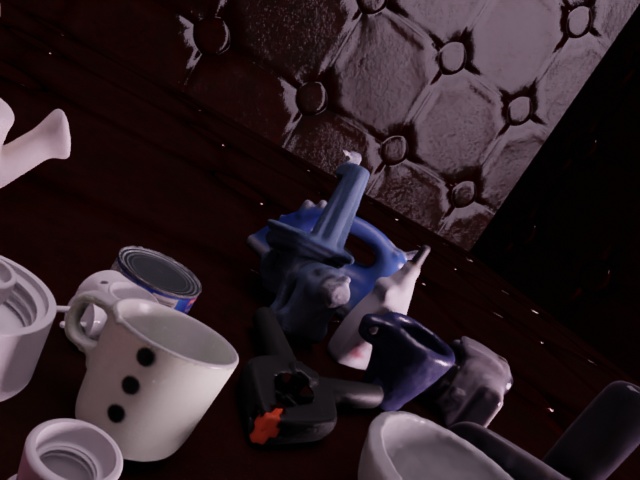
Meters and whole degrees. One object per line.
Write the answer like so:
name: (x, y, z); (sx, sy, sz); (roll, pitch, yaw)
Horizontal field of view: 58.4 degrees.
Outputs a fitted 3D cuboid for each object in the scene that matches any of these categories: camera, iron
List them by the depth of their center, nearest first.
camera: (0.167, 0.164, 0.740); (0.137, 0.101, 0.143); (33, 11, 4)
iron: (0.023, 0.015, 0.884); (0.258, 0.141, 0.119); (33, 11, 7)

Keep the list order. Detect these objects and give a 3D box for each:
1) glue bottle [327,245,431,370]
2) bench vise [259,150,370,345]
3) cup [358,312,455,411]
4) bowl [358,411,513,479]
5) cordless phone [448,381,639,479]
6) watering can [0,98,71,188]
glue bottle: (0.081, 0.078, 0.691); (0.078, 0.173, 0.037); (22, 15, -42)
bench vise: (0.015, 0.006, 0.701); (0.122, 0.219, 0.206); (22, 15, -41)
cup: (0.078, 0.136, 0.633); (0.118, 0.095, 0.091); (27, 12, -23)
bowl: (0.088, 0.207, 0.413); (0.167, 0.074, 0.167); (31, 11, -6)
cordless phone: (0.206, 0.187, 0.529); (0.147, 0.185, 0.094); (32, 11, 1)
watering can: (-0.278, -0.097, 0.425); (0.100, 0.194, 0.173); (36, 12, 21)
